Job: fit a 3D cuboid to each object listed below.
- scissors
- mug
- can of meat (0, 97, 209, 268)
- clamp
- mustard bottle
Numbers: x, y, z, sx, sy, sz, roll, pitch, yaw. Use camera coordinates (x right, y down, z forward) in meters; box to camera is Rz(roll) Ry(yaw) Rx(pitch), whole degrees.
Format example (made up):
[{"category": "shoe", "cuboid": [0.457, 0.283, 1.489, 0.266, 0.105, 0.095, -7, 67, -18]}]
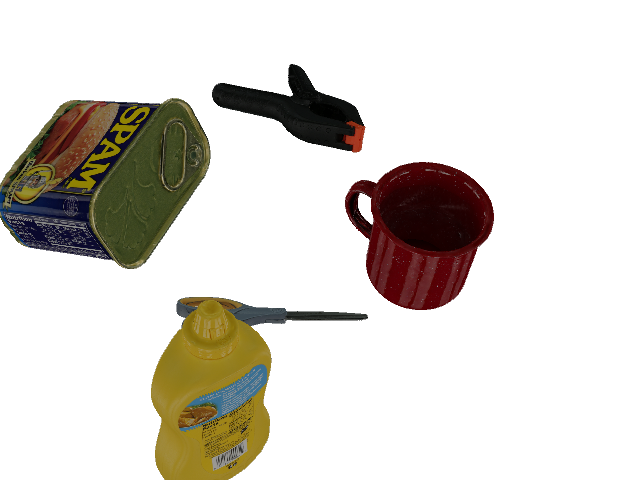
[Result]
[{"category": "scissors", "cuboid": [-0.056, 0.084, 1.109, 0.202, 0.016, 0.096, 6, 19, 9]}, {"category": "mug", "cuboid": [0.069, -0.005, 0.828, 0.117, 0.093, 0.081, 28, -36, 15]}, {"category": "can of meat", "cuboid": [-0.127, -0.037, 0.622, 0.084, 0.102, 0.057, 7, -39, 32]}, {"category": "clamp", "cuboid": [-0.028, -0.134, 1.093, 0.120, 0.039, 0.172, -21, 38, -28]}, {"category": "mustard bottle", "cuboid": [-0.083, 0.113, 0.817, 0.096, 0.192, 0.058, -25, 54, -25]}]
